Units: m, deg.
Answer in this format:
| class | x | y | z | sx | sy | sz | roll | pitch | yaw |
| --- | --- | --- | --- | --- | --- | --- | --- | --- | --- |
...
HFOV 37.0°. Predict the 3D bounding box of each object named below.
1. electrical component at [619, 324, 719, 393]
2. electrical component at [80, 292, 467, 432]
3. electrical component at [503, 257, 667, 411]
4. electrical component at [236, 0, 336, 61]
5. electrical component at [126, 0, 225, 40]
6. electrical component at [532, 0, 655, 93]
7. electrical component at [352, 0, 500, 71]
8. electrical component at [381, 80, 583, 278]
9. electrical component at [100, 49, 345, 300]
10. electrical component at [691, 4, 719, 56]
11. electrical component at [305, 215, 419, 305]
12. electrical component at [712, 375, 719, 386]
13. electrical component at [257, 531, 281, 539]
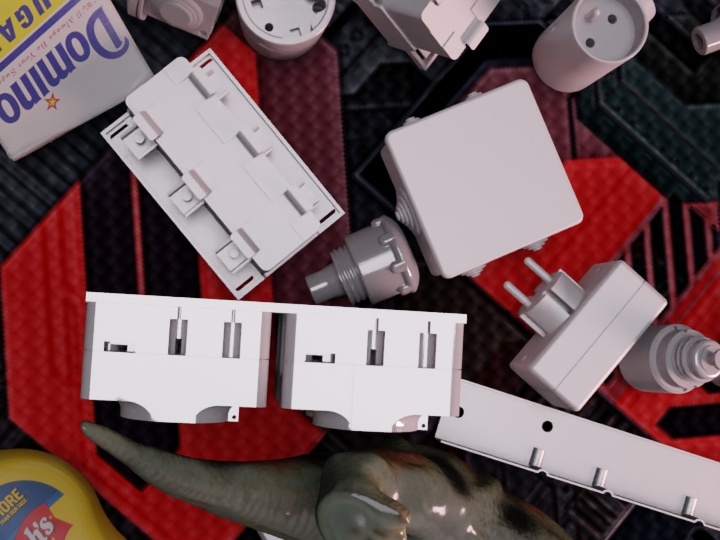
| class | x | y | z | sx | sy | sz | roll | pitch | yaw |
| --- | --- | --- | --- | --- | --- | --- | --- | --- | --- |
| electrical component | 0.184 | 0.051 | 0.620 | 0.040 | 0.078 | 0.040 | 2 | 86 | -21 |
| electrical component | -0.047 | 0.049 | 0.576 | 0.186 | 0.105 | 0.060 | 4 | 87 | -7 |
| electrical component | 0.118 | 0.025 | 0.626 | 0.076 | 0.047 | 0.083 | 42 | 83 | -3 |
| electrical component | -0.044 | -0.150 | 0.616 | 0.055 | 0.047 | 0.055 | 0 | 87 | -7 |
| electrical component | -0.095 | -0.171 | 0.595 | 0.051 | 0.080 | 0.080 | 21 | 85 | -10 |
| electrical component | 0.143 | -0.144 | 0.622 | 0.043 | 0.077 | 0.079 | 43 | 83 | -3 |
| electrical component | 0.060 | -0.183 | 0.615 | 0.121 | 0.063 | 0.079 | -54 | 134 | -6 |
| electrical component | 0.067 | -0.050 | 0.623 | 0.100 | 0.048 | 0.099 | -23 | 90 | -7 |
| electrical component | -0.076 | -0.055 | 0.599 | 0.079 | 0.063 | 0.121 | -40 | 92 | -7 |
| electrical component | 0.232 | -0.148 | 0.650 | 0.062 | 0.043 | 0.043 | -21 | 90 | -7 |
| electrical component | 0.000 | 0.000 | 0.616 | 0.062 | 0.048 | 0.048 | -23 | 90 | 0 |
| electrical component | 0.317 | 0.055 | 0.641 | 0.186 | 0.060 | 0.105 | 23 | 85 | -5 |
| electrical component | -0.015 | 0.140 | 0.604 | 0.077 | 0.047 | 0.065 | -30 | 91 | -7 |
